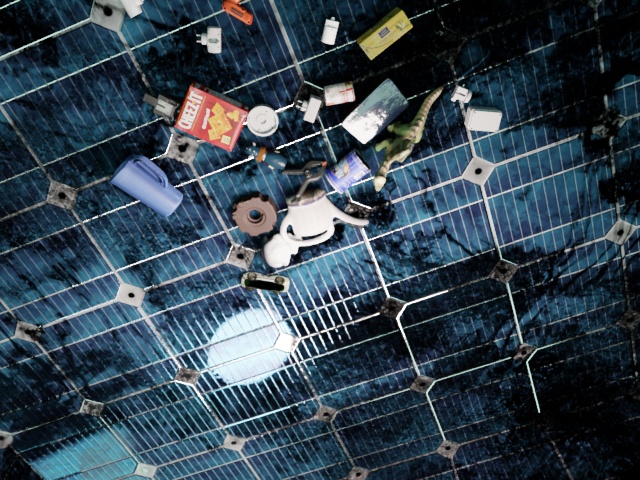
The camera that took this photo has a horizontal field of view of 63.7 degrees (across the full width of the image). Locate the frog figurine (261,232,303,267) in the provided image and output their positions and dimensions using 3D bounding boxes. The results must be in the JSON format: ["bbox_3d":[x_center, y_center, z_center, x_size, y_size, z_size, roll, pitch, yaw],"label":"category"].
[{"bbox_3d":[-0.145,0.036,2.029,0.159,0.124,0.136,-9,100,14],"label":"frog figurine"}]

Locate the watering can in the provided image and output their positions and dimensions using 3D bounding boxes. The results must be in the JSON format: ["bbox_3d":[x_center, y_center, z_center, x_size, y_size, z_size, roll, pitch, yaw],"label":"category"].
[{"bbox_3d":[0.006,-0.099,1.976,0.348,0.106,0.220,-17,115,-6],"label":"watering can"}]

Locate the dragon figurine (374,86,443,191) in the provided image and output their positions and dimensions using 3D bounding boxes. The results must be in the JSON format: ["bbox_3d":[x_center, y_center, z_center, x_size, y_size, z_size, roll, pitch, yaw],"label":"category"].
[{"bbox_3d":[0.304,-0.345,1.785,0.121,0.248,0.404,30,115,-13],"label":"dragon figurine"}]
